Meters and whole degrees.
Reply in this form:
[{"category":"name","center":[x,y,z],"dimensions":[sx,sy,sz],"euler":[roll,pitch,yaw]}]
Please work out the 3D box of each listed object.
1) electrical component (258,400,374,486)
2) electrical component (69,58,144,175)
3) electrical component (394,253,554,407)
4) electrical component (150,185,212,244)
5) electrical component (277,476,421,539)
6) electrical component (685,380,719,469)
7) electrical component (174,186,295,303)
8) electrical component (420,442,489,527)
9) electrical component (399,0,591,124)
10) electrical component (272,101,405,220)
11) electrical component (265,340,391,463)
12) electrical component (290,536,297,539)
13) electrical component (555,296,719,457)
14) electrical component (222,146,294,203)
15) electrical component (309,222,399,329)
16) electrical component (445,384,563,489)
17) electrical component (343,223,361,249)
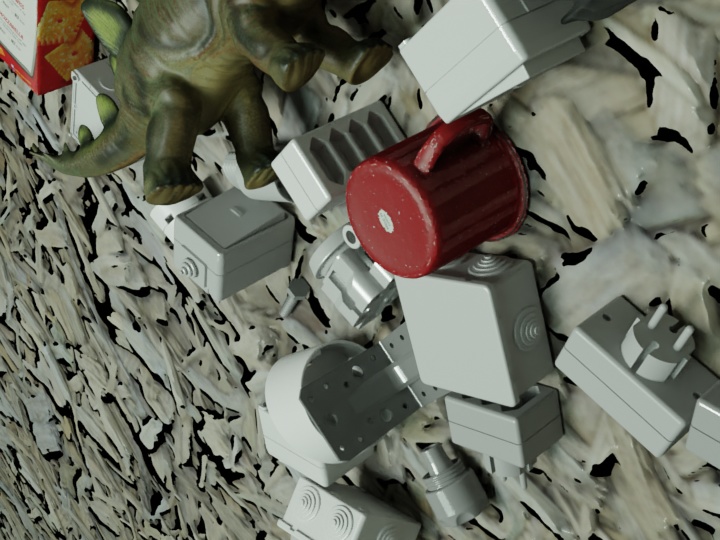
[{"category":"electrical component","center":[-0.033,0.143,0.933],"dimensions":[0.096,0.062,0.061],"euler":[21,130,42]},{"category":"electrical component","center":[-0.218,-0.136,0.966],"dimensions":[0.061,0.061,0.096],"euler":[45,143,20]},{"category":"electrical component","center":[0.078,0.036,0.727],"dimensions":[0.100,0.048,0.099],"euler":[9,121,48]},{"category":"electrical component","center":[-0.150,-0.045,0.953],"dimensions":[0.047,0.055,0.055],"euler":[53,145,3]},{"category":"electrical component","center":[-0.007,0.220,0.930],"dimensions":[0.100,0.100,0.048],"euler":[21,88,42]},{"category":"electrical component","center":[0.221,0.074,0.577],"dimensions":[0.066,0.047,0.076],"euler":[31,136,35]},{"category":"electrical component","center":[-0.108,-0.024,0.877],"dimensions":[0.062,0.096,0.061],"euler":[38,140,28]},{"category":"electrical component","center":[0.069,0.165,0.838],"dimensions":[0.043,0.043,0.062],"euler":[-30,88,55]},{"category":"electrical component","center":[0.073,-0.124,0.608],"dimensions":[0.061,0.062,0.096],"euler":[59,145,2]},{"category":"electrical component","center":[-0.019,-0.068,0.745],"dimensions":[0.047,0.083,0.076],"euler":[58,145,4]},{"category":"electrical component","center":[-0.023,0.105,0.866],"dimensions":[0.064,0.099,0.099],"euler":[-31,89,49]},{"category":"electrical component","center":[-0.019,0.262,1.012],"dimensions":[0.089,0.050,0.055],"euler":[38,139,30]},{"category":"electrical component","center":[0.169,0.050,0.625],"dimensions":[0.083,0.047,0.075],"euler":[44,142,22]},{"category":"electrical component","center":[-0.074,-0.076,0.844],"dimensions":[0.081,0.043,0.043],"euler":[8,121,49]},{"category":"electrical component","center":[0.000,0.000,0.794],"dimensions":[0.057,0.058,0.078],"euler":[48,144,12]},{"category":"electrical component","center":[0.104,0.119,0.756],"dimensions":[0.066,0.047,0.076],"euler":[13,122,46]},{"category":"electrical component","center":[0.016,-0.035,0.744],"dimensions":[0.043,0.062,0.043],"euler":[31,136,36]}]
